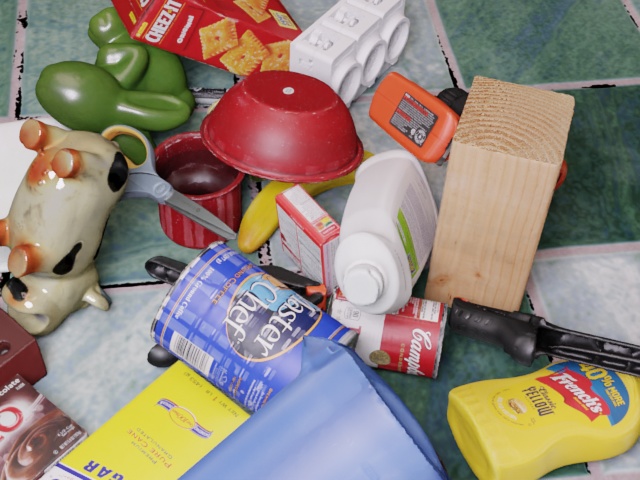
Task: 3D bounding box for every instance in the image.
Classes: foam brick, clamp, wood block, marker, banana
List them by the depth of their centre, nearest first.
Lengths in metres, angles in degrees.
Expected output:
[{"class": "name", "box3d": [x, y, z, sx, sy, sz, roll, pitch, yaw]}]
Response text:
[{"class": "clamp", "box3d": [0.183, 0.082, 0.896, 0.164, 0.036, 0.210, 11, 2, -22]}, {"class": "foam brick", "box3d": [-0.283, 0.095, 0.920, 0.078, 0.051, 0.052, 34, 55, 25]}, {"class": "wood block", "box3d": [0.157, -0.031, 0.951, 0.090, 0.206, 0.090, 14, 49, 10]}, {"class": "clamp", "box3d": [-0.082, 0.052, 0.979, 0.171, 0.039, 0.120, -9, 55, -14]}, {"class": "banana", "box3d": [-0.009, -0.050, 1.075, 0.197, 0.037, 0.070, -25, 53, -23]}, {"class": "marker", "box3d": [-0.148, -0.161, 1.181, 0.121, 0.020, 0.020, 3, 48, 0]}]

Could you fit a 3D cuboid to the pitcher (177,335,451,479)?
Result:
[{"class": "pitcher", "box3d": [-0.029, 0.199, 0.745, 0.243, 0.145, 0.149, -38, 42, 1]}]

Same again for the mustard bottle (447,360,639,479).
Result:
[{"class": "mustard bottle", "box3d": [0.211, 0.144, 0.894, 0.191, 0.058, 0.096, -12, 37, -15]}]

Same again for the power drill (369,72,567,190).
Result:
[{"class": "power drill", "box3d": [0.139, -0.117, 1.075, 0.187, 0.057, 0.185, 7, 27, -44]}]

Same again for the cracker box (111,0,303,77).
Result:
[{"class": "cracker box", "box3d": [-0.129, -0.262, 1.168, 0.213, 0.072, 0.164, 13, 34, -44]}]

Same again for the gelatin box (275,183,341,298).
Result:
[{"class": "gelatin box", "box3d": [-0.007, 0.001, 0.993, 0.030, 0.089, 0.073, -31, 57, -18]}]

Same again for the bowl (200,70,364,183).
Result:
[{"class": "bowl", "box3d": [-0.032, -0.119, 1.024, 0.162, 0.055, 0.162, 8, 33, -5]}]

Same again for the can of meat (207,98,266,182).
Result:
[{"class": "can of meat", "box3d": [-0.054, -0.115, 1.119, 0.102, 0.057, 0.084, -25, 55, -24]}]

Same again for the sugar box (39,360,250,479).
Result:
[{"class": "sugar box", "box3d": [-0.143, 0.184, 0.851, 0.093, 0.048, 0.176, 33, 53, 24]}]

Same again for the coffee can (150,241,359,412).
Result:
[{"class": "coffee can", "box3d": [-0.053, 0.081, 0.880, 0.140, 0.103, 0.102, 34, 54, 11]}]

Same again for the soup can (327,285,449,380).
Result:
[{"class": "soup can", "box3d": [0.057, 0.080, 0.939, 0.102, 0.068, 0.068, 10, 48, 6]}]

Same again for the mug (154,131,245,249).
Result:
[{"class": "mug", "box3d": [-0.121, -0.054, 1.043, 0.093, 0.081, 0.117, -13, 50, -14]}]

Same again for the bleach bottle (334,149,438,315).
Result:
[{"class": "bleach bottle", "box3d": [0.053, -0.005, 0.922, 0.068, 0.102, 0.250, -19, 11, 17]}]

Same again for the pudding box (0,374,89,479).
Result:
[{"class": "pudding box", "box3d": [-0.255, 0.174, 0.858, 0.090, 0.039, 0.113, 33, 54, 25]}]

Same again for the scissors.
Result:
[{"class": "scissors", "box3d": [-0.161, -0.035, 0.965, 0.096, 0.016, 0.202, -36, 53, -6]}]
